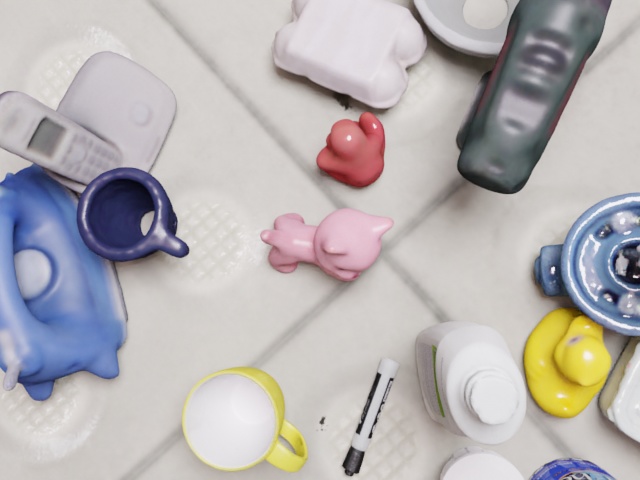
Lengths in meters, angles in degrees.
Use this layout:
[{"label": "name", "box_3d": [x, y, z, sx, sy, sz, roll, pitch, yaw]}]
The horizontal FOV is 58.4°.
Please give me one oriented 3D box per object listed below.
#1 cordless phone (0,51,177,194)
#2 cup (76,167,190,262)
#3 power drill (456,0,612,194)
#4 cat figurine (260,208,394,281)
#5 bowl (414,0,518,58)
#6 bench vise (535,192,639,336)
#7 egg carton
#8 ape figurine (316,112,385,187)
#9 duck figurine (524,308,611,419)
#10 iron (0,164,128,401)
[{"label": "cordless phone", "box_3d": [-0.228, -0.122, 0.556, 0.094, 0.185, 0.148, 23, 86, 9]}, {"label": "cup", "box_3d": [-0.172, -0.014, 0.583, 0.117, 0.095, 0.092, 30, 87, 9]}, {"label": "power drill", "box_3d": [0.180, -0.143, 0.502, 0.075, 0.208, 0.230, 22, 86, 9]}, {"label": "cat figurine", "box_3d": [0.005, 0.002, 0.550, 0.127, 0.118, 0.067, 5, 84, 7]}, {"label": "bowl", "box_3d": [0.173, -0.255, 0.583, 0.167, 0.075, 0.167, -1, 83, 6]}, {"label": "bench vise", "box_3d": [0.301, 0.005, 0.465, 0.207, 0.220, 0.121, -20, 81, 4]}, {"label": "egg carton", "box_3d": [0.030, -0.203, 0.596, 0.150, 0.069, 0.107, 24, 86, 9]}, {"label": "ape figurine", "box_3d": [0.031, -0.094, 0.571, 0.078, 0.092, 0.076, -21, 81, 4]}, {"label": "duck figurine", "box_3d": [0.235, 0.115, 0.527, 0.077, 0.086, 0.105, 13, 85, 8]}, {"label": "iron", "box_3d": [-0.290, 0.027, 0.567, 0.118, 0.141, 0.258, -19, 82, 4]}]
